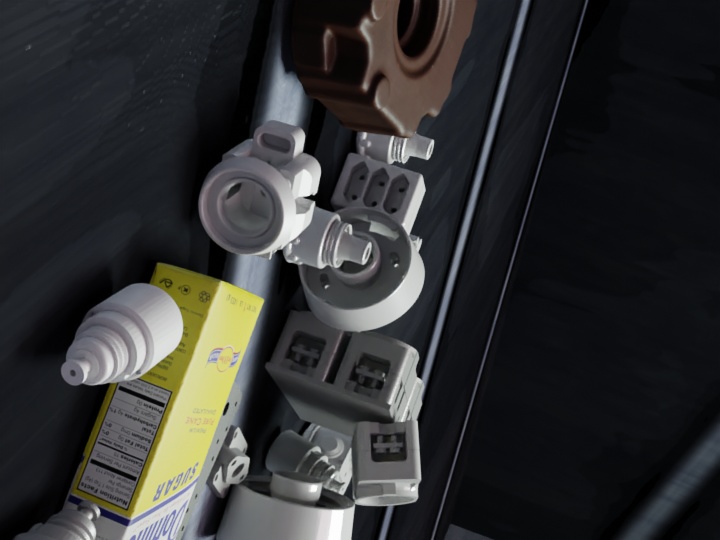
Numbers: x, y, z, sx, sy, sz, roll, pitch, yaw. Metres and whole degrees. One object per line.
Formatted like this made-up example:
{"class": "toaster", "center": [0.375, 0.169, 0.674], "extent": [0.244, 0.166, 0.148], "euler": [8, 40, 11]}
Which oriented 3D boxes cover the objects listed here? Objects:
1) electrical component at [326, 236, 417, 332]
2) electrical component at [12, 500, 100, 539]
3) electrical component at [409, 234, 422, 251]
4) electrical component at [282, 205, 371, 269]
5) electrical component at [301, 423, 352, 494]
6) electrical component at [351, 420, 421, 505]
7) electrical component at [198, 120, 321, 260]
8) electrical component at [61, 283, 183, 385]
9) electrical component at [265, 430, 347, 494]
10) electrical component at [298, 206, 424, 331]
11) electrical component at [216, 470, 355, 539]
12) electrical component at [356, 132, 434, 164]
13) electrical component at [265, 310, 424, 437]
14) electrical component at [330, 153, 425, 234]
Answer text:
{"class": "electrical component", "center": [0.004, 0.010, 0.940], "extent": [0.099, 0.064, 0.099], "euler": [-54, 158, -35]}
{"class": "electrical component", "center": [-0.151, 0.141, 0.516], "extent": [0.078, 0.040, 0.040], "euler": [-56, 159, -53]}
{"class": "electrical component", "center": [0.021, -0.012, 1.014], "extent": [0.048, 0.055, 0.066], "euler": [91, 20, -52]}
{"class": "electrical component", "center": [-0.023, -0.021, 0.792], "extent": [0.048, 0.062, 0.048], "euler": [18, 90, -78]}
{"class": "electrical component", "center": [-0.037, 0.192, 1.057], "extent": [0.080, 0.051, 0.080], "euler": [18, 90, -78]}
{"class": "electrical component", "center": [0.020, 0.161, 0.882], "extent": [0.089, 0.050, 0.055], "euler": [100, -12, -69]}
{"class": "electrical component", "center": [-0.059, -0.042, 0.624], "extent": [0.057, 0.058, 0.078], "euler": [-52, 157, -65]}
{"class": "electrical component", "center": [-0.117, 0.035, 0.516], "extent": [0.078, 0.040, 0.040], "euler": [-45, 150, -65]}
{"class": "electrical component", "center": [-0.047, 0.172, 0.940], "extent": [0.040, 0.078, 0.040], "euler": [-46, 152, -34]}
{"class": "electrical component", "center": [0.000, 0.000, 0.851], "extent": [0.064, 0.099, 0.099], "euler": [68, 41, -62]}
{"class": "electrical component", "center": [-0.056, 0.194, 0.860], "extent": [0.108, 0.108, 0.060], "euler": [16, 86, -78]}
{"class": "electrical component", "center": [0.030, -0.109, 0.903], "extent": [0.048, 0.062, 0.048], "euler": [17, 90, -78]}
{"class": "electrical component", "center": [-0.006, 0.098, 0.932], "extent": [0.186, 0.105, 0.060], "euler": [74, 36, -69]}
{"class": "electrical component", "center": [0.018, -0.057, 0.914], "extent": [0.076, 0.066, 0.047], "euler": [62, 47, -74]}
